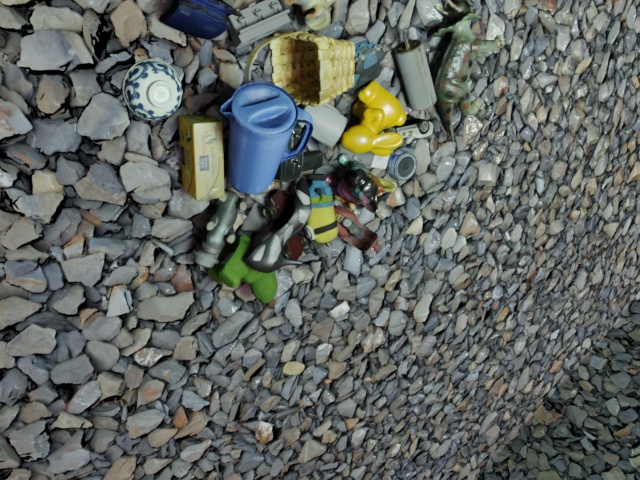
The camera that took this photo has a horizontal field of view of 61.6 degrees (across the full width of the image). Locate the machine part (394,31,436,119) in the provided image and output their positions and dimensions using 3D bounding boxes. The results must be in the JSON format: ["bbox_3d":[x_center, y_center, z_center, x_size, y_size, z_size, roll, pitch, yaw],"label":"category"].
[{"bbox_3d":[0.252,-0.430,1.412,0.079,0.079,0.242,-38,128,-14],"label":"machine part"}]

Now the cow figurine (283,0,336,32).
[{"bbox_3d":[-0.035,-0.542,1.147,0.194,0.086,0.127,64,29,-20],"label":"cow figurine"}]

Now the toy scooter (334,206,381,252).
[{"bbox_3d":[0.098,-0.020,1.460,0.075,0.135,0.183,-52,129,-2],"label":"toy scooter"}]

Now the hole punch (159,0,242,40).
[{"bbox_3d":[-0.241,-0.441,1.046,0.142,0.116,0.092,13,112,-38],"label":"hole punch"}]

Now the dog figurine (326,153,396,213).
[{"bbox_3d":[0.115,-0.124,1.370,0.108,0.219,0.191,-49,129,-2],"label":"dog figurine"}]

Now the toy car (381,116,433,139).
[{"bbox_3d":[0.217,-0.296,1.451,0.202,0.074,0.056,-16,120,-28],"label":"toy car"}]

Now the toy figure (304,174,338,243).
[{"bbox_3d":[0.000,-0.081,1.381,0.082,0.089,0.180,-31,123,-66],"label":"toy figure"}]

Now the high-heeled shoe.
[{"bbox_3d":[-0.102,-0.040,1.291,0.145,0.086,0.248,8,73,-19],"label":"high-heeled shoe"}]

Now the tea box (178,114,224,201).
[{"bbox_3d":[-0.257,-0.180,1.164,0.068,0.098,0.169,-13,117,-30],"label":"tea box"}]

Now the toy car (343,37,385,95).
[{"bbox_3d":[0.084,-0.425,1.276,0.109,0.161,0.103,-33,82,-10],"label":"toy car"}]

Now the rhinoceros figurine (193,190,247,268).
[{"bbox_3d":[-0.238,-0.027,1.247,0.073,0.112,0.190,24,85,-23],"label":"rhinoceros figurine"}]

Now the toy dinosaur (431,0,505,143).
[{"bbox_3d":[0.363,-0.458,1.458,0.192,0.131,0.404,1,115,-22],"label":"toy dinosaur"}]

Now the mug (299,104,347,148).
[{"bbox_3d":[0.004,-0.293,1.301,0.107,0.081,0.109,27,59,-17],"label":"mug"}]

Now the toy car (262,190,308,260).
[{"bbox_3d":[-0.091,-0.035,1.375,0.089,0.053,0.201,-42,129,-31],"label":"toy car"}]

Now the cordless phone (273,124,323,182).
[{"bbox_3d":[-0.056,-0.220,1.310,0.184,0.089,0.146,-19,121,-40],"label":"cordless phone"}]

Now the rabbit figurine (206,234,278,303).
[{"bbox_3d":[-0.170,0.077,1.335,0.170,0.121,0.159,45,60,-25],"label":"rabbit figurine"}]

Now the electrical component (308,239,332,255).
[{"bbox_3d":[-0.003,-0.004,1.470,0.063,0.021,0.093,-40,129,-12],"label":"electrical component"}]

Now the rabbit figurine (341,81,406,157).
[{"bbox_3d":[0.125,-0.274,1.330,0.162,0.122,0.173,42,70,-6],"label":"rabbit figurine"}]
